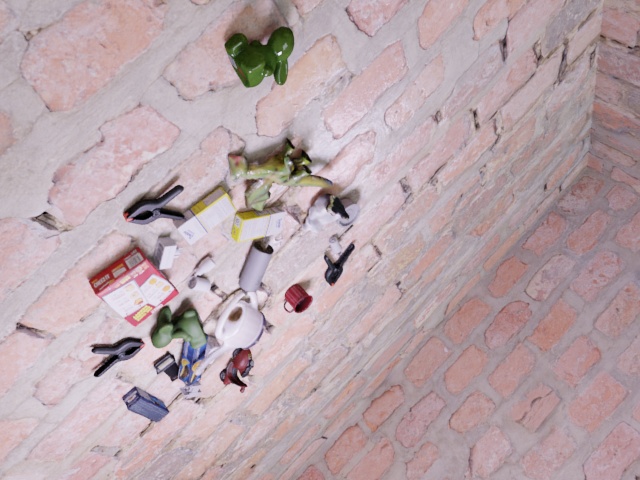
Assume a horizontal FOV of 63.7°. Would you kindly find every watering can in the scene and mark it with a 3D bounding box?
[{"bbox_3d":[-0.315,0.344,1.877,0.351,0.104,0.221,-62,146,-13],"label":"watering can"}]

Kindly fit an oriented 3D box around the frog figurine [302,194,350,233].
[{"bbox_3d":[0.006,-0.094,1.860,0.158,0.123,0.138,-25,170,35],"label":"frog figurine"}]

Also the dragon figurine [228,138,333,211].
[{"bbox_3d":[-0.135,-0.181,1.624,0.241,0.124,0.405,-36,146,14],"label":"dragon figurine"}]
